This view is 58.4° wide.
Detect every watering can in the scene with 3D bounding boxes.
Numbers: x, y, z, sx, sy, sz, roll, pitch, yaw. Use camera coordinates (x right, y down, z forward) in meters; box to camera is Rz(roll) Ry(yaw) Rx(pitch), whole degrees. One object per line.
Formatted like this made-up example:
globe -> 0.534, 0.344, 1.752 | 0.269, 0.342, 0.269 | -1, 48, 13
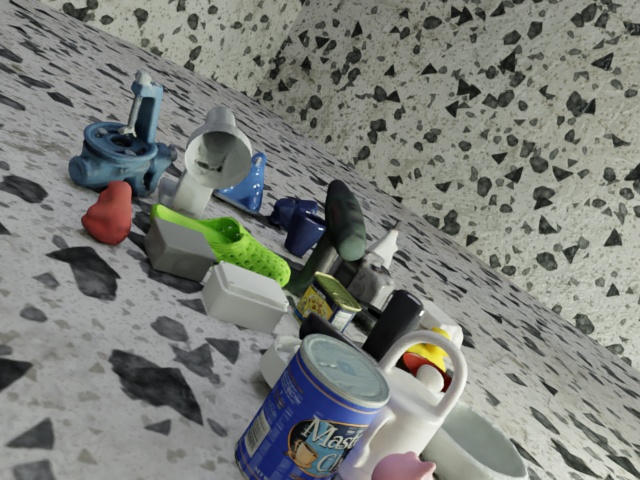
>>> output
watering can -> 0.096, 0.189, 0.673 | 0.101, 0.194, 0.173 | 32, 14, 2

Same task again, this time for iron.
iron -> -0.168, -0.158, 1.391 | 0.119, 0.141, 0.258 | 30, 14, -9

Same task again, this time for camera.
camera -> 0.116, 0.082, 1.267 | 0.142, 0.100, 0.137 | 42, 17, 34

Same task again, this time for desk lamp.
desk lamp -> -0.220, -0.145, 1.092 | 0.118, 0.213, 0.202 | 25, 16, -27

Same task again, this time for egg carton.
egg carton -> 0.237, 0.185, 1.242 | 0.108, 0.069, 0.150 | 15, 22, -49

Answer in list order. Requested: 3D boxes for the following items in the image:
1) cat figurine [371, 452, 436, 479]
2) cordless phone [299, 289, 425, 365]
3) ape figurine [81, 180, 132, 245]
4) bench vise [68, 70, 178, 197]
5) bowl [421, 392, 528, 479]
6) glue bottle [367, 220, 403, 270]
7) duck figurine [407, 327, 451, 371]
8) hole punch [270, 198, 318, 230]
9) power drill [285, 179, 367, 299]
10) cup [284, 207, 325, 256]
cat figurine -> 0.062, 0.251, 0.549 | 0.067, 0.117, 0.128 | 41, 17, 32
cordless phone -> 0.056, 0.129, 0.809 | 0.147, 0.185, 0.094 | 37, 15, 19
ape figurine -> -0.302, -0.046, 0.831 | 0.076, 0.092, 0.078 | 37, 15, 21
bench vise -> -0.324, -0.190, 1.008 | 0.121, 0.219, 0.207 | 32, 14, 2
bowl -> 0.191, 0.289, 0.781 | 0.167, 0.074, 0.167 | 30, 14, -8
glue bottle -> 0.151, 0.025, 1.388 | 0.078, 0.173, 0.037 | 26, 15, -24
duck figurine -> 0.207, 0.203, 1.084 | 0.104, 0.086, 0.077 | 33, 14, 3
hole punch -> -0.065, -0.072, 1.423 | 0.101, 0.091, 0.108 | 29, 14, -11
power drill -> 0.010, 0.004, 1.087 | 0.076, 0.208, 0.229 | 26, 15, -24
cup -> -0.026, -0.005, 1.275 | 0.118, 0.095, 0.092 | 32, 14, 0
